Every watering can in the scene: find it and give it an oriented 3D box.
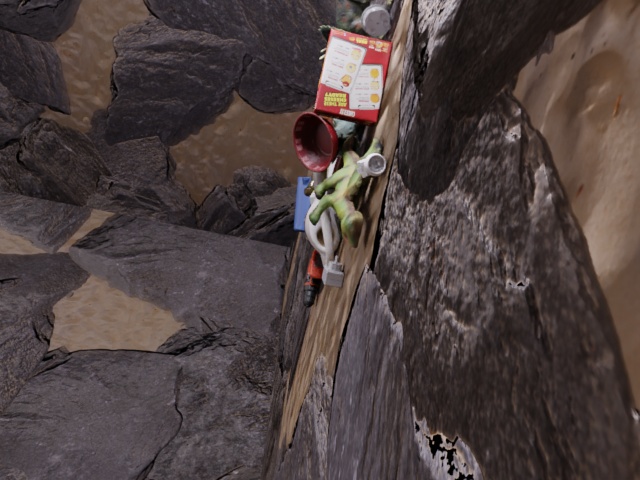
[{"bbox_3d":[0.005,-0.079,1.570,0.224,0.104,0.347,-171,74,-83],"label":"watering can"}]

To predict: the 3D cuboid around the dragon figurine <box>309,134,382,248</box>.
[{"bbox_3d":[0.090,-0.157,1.256,0.239,0.121,0.419,-38,35,54],"label":"dragon figurine"}]
